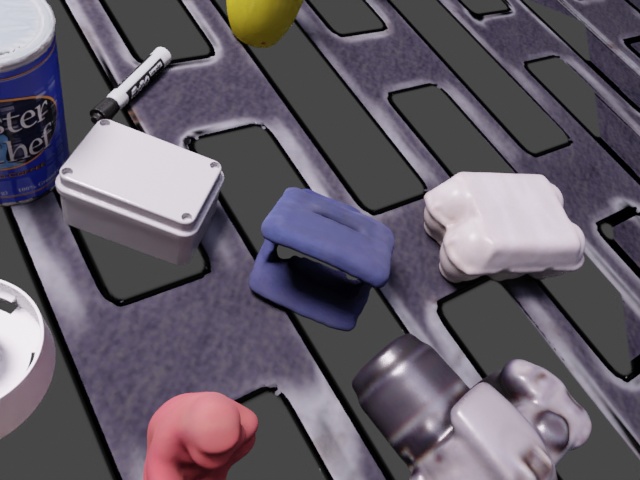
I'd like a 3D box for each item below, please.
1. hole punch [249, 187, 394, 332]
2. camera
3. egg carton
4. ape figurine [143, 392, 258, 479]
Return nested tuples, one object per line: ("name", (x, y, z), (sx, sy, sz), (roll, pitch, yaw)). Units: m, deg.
("hole punch", (0.004, 0.002, 0.465), (0.108, 0.091, 0.101), (23, 51, -2))
("camera", (0.101, 0.123, 0.405), (0.143, 0.100, 0.136), (-29, 69, -33))
("egg carton", (0.175, -0.011, 0.547), (0.150, 0.069, 0.107), (-2, 56, -20))
("ape figurine", (-0.072, 0.123, 0.351), (0.078, 0.092, 0.076), (-16, 62, -28))
